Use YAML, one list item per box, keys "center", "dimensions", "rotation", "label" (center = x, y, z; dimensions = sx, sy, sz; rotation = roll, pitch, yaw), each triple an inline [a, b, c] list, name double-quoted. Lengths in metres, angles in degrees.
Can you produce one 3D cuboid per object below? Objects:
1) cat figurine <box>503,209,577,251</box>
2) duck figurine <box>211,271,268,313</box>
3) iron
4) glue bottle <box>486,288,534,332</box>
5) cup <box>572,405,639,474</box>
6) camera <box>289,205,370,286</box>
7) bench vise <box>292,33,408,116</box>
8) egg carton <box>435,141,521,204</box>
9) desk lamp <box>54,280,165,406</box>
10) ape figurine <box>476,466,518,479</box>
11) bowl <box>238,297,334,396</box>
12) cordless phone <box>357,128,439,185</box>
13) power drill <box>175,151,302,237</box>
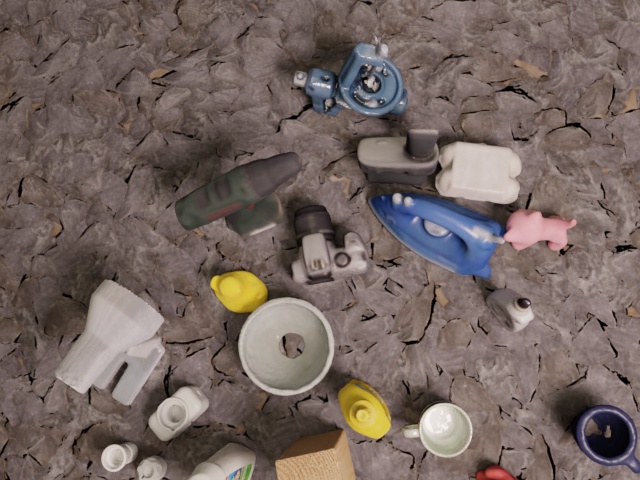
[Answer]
- center: [0.374, -0.022, 0.987]
  dimensions: [0.127, 0.118, 0.067]
  rotation: [-3, 79, 5]
  label: "cat figurine"
- center: [-0.149, 0.090, 1.032]
  dimensions: [0.104, 0.086, 0.077]
  rotation: [18, 81, 9]
  label: "duck figurine"
- center: [0.198, -0.033, 0.994]
  dimensions: [0.258, 0.141, 0.119]
  rotation: [25, 82, 10]
  label: "iron"
- center: [0.319, 0.111, 0.938]
  dimensions: [0.037, 0.173, 0.078]
  rotation: [-34, 77, -1]
  label: "glue bottle"
- center: [0.458, 0.320, 0.924]
  dimensions: [0.092, 0.095, 0.117]
  rotation: [-42, 78, -3]
  label: "cup"
- center: [0.009, 0.004, 1.026]
  dimensions: [0.143, 0.101, 0.137]
  rotation: [-12, 78, 3]
  label: "camera"
- center: [0.054, -0.279, 1.016]
  dimensions: [0.207, 0.220, 0.121]
  rotation: [-11, 78, 4]
  label: "bench vise"
- center: [0.287, -0.122, 1.040]
  dimensions: [0.150, 0.069, 0.107]
  rotation: [7, 80, 7]
  label: "egg carton"
- center: [-0.343, 0.179, 0.969]
  dimensions: [0.117, 0.213, 0.203]
  rotation: [29, 83, 11]
  label: "desk lamp"
- center: [0.294, 0.411, 0.924]
  dimensions: [0.076, 0.092, 0.078]
  rotation: [12, 80, 8]
  label: "ape figurine"
- center: [-0.054, 0.187, 1.010]
  dimensions: [0.167, 0.075, 0.167]
  rotation: [-1, 79, 5]
  label: "bowl"
- center: [0.138, -0.165, 1.004]
  dimensions: [0.147, 0.185, 0.094]
  rotation: [-1, 79, 6]
  label: "cordless phone"
- center: [-0.127, -0.073, 0.999]
  dimensions: [0.229, 0.208, 0.075]
  rotation: [-23, 77, 1]
  label: "power drill"
